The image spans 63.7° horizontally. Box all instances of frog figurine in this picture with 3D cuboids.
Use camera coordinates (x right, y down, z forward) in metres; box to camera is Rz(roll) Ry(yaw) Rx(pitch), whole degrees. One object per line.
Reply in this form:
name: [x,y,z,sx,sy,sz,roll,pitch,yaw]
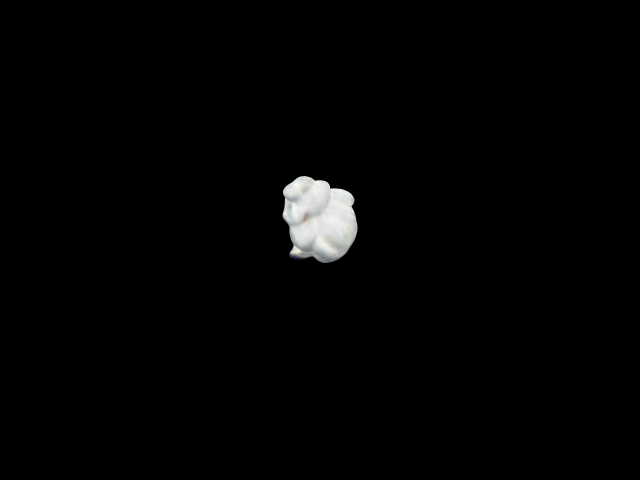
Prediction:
frog figurine: [0.003,-0.043,0.850,0.139,0.155,0.124,-37,60,-26]
